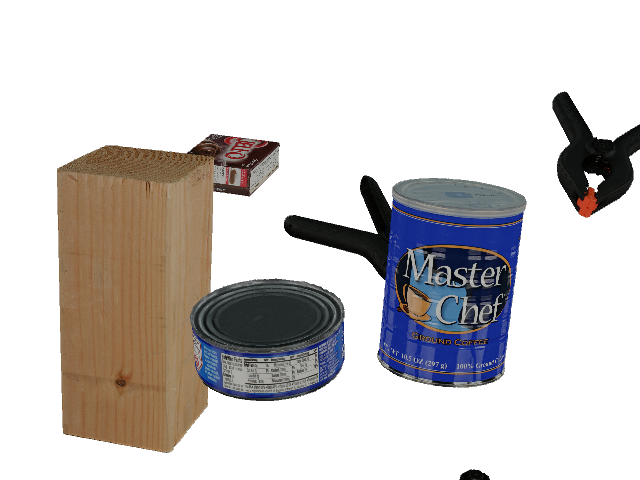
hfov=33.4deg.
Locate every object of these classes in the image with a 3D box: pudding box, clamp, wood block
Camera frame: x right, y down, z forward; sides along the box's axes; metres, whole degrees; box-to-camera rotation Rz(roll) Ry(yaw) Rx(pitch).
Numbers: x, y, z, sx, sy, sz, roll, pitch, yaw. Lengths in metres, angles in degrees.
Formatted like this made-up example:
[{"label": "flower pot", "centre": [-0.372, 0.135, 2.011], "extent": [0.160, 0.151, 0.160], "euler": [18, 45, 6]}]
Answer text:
[{"label": "pudding box", "centre": [-0.107, -0.091, 1.268], "extent": [0.090, 0.039, 0.113], "euler": [7, 25, 14]}, {"label": "clamp", "centre": [0.070, 0.006, 1.242], "extent": [0.164, 0.036, 0.210], "euler": [-23, 53, -40]}, {"label": "wood block", "centre": [-0.138, 0.041, 0.802], "extent": [0.091, 0.206, 0.090], "euler": [8, 18, 12]}, {"label": "clamp", "centre": [0.288, -0.097, 1.140], "extent": [0.120, 0.039, 0.171], "euler": [19, 47, 19]}]

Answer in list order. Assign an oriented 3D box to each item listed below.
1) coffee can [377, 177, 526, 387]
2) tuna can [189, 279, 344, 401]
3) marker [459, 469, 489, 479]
[{"label": "coffee can", "centre": [0.101, 0.030, 0.836], "extent": [0.103, 0.140, 0.103], "euler": [4, 15, -1]}, {"label": "tuna can", "centre": [-0.029, 0.054, 0.596], "extent": [0.086, 0.034, 0.086], "euler": [-2, 23, 0]}, {"label": "marker", "centre": [0.093, 0.190, 0.679], "extent": [0.020, 0.121, 0.020], "euler": [1, 36, -1]}]
